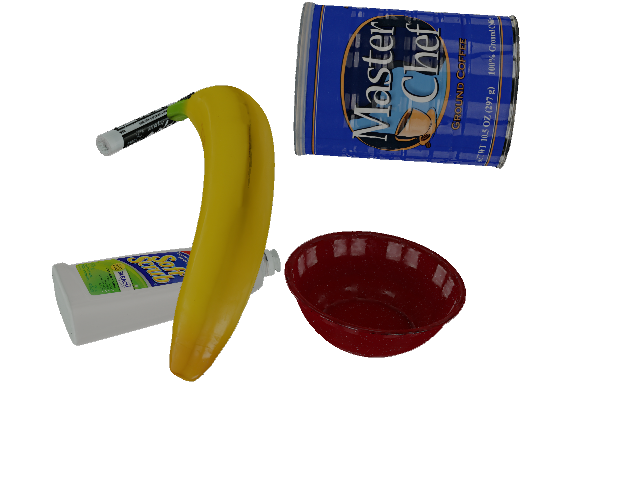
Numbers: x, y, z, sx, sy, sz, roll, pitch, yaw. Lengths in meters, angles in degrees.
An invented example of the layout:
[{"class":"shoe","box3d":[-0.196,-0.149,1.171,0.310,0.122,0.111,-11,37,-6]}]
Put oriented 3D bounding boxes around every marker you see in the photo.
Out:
[{"class":"marker","box3d":[-0.144,-0.103,0.929,0.020,0.020,0.120,0,24,42]}]

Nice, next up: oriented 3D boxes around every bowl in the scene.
[{"class":"bowl","box3d":[0.046,0.056,0.952,0.162,0.055,0.162,5,31,-3]}]

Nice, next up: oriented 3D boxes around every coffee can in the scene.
[{"class":"coffee can","box3d":[0.056,-0.104,0.719,0.140,0.103,0.103,4,0,2]}]

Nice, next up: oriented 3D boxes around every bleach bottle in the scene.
[{"class":"bleach bottle","box3d":[-0.170,0.046,1.216,0.250,0.068,0.103,-13,36,-20]}]

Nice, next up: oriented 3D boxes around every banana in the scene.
[{"class":"banana","box3d":[-0.051,-0.021,0.555,0.037,0.198,0.070,23,-50,-27]}]
